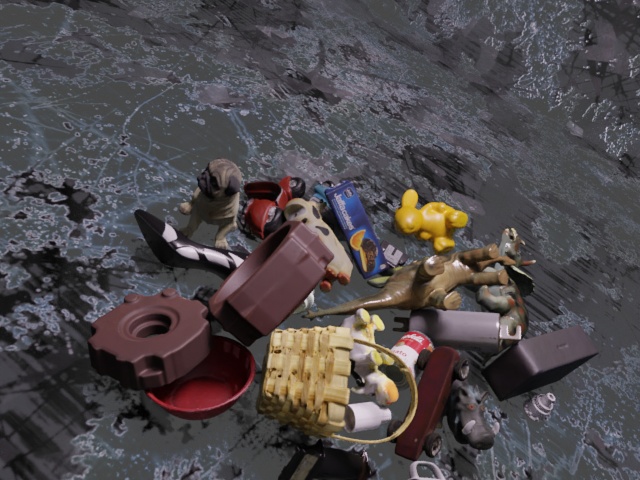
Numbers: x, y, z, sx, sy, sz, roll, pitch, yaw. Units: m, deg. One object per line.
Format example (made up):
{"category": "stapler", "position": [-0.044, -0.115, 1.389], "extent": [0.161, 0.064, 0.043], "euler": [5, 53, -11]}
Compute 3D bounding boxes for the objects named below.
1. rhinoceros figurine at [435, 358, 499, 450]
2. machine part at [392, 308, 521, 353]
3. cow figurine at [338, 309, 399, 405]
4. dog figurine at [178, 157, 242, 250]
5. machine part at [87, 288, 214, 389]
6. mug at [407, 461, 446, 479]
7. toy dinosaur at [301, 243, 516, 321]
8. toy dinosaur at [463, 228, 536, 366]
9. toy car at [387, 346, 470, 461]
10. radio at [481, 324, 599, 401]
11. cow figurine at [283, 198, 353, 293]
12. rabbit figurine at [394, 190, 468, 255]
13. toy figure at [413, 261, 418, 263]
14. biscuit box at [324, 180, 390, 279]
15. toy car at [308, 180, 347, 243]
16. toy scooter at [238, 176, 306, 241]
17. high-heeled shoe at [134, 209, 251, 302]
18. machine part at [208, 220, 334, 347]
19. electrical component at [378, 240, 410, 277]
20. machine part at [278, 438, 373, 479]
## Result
{"category": "rhinoceros figurine", "position": [0.252, 0.286, 0.951], "extent": [0.073, 0.112, 0.190], "euler": [16, 32, -20]}
{"category": "machine part", "position": [0.262, 0.176, 1.045], "extent": [0.243, 0.079, 0.079], "euler": [2, 33, 19]}
{"category": "cow figurine", "position": [0.076, 0.215, 0.943], "extent": [0.068, 0.098, 0.167], "euler": [23, 43, -44]}
{"category": "dog figurine", "position": [-0.193, -0.099, 1.040], "extent": [0.121, 0.190, 0.172], "euler": [11, 40, -22]}
{"category": "machine part", "position": [-0.248, 0.141, 0.793], "extent": [0.179, 0.056, 0.179], "euler": [0, 28, 0]}
{"category": "mug", "position": [0.178, 0.394, 0.815], "extent": [0.107, 0.080, 0.110], "euler": [19, 34, -31]}
{"category": "toy dinosaur", "position": [0.198, 0.089, 1.060], "extent": [0.471, 0.198, 0.105], "euler": [-10, 86, -26]}
{"category": "toy dinosaur", "position": [0.409, 0.150, 1.207], "extent": [0.192, 0.131, 0.405], "euler": [22, 45, -9]}
{"category": "toy car", "position": [0.184, 0.272, 0.903], "extent": [0.089, 0.053, 0.202], "euler": [6, 57, 39]}
{"category": "radio", "position": [0.447, 0.250, 1.093], "extent": [0.229, 0.131, 0.073], "euler": [-3, 52, -34]}
{"category": "cow figurine", "position": [-0.002, -0.003, 1.098], "extent": [0.194, 0.085, 0.127], "euler": [53, 28, -12]}
{"category": "rabbit figurine", "position": [0.251, -0.054, 1.325], "extent": [0.173, 0.121, 0.162], "euler": [-2, 43, -33]}
{"category": "toy figure", "position": [0.258, 0.075, 1.239], "extent": [0.154, 0.058, 0.064], "euler": [-8, 89, -40]}
{"category": "biscuit box", "position": [0.075, -0.023, 1.115], "extent": [0.059, 0.063, 0.202], "euler": [-117, -178, -78]}
{"category": "toy car", "position": [0.020, -0.056, 1.201], "extent": [0.103, 0.109, 0.162], "euler": [-28, 54, -23]}
{"category": "toy scooter", "position": [-0.120, -0.077, 1.151], "extent": [0.135, 0.075, 0.184], "euler": [12, 50, 17]}
{"category": "high-heeled shoe", "position": [-0.210, 0.008, 0.983], "extent": [0.249, 0.086, 0.145], "euler": [48, 54, 1]}
{"category": "machine part", "position": [-0.080, 0.066, 0.863], "extent": [0.087, 0.201, 0.201], "euler": [44, -8, -11]}
{"category": "electrical component", "position": [0.161, 0.040, 1.222], "extent": [0.075, 0.047, 0.119], "euler": [36, 40, 8]}
{"category": "machine part", "position": [0.011, 0.332, 0.785], "extent": [0.139, 0.084, 0.039], "euler": [17, 14, -28]}
